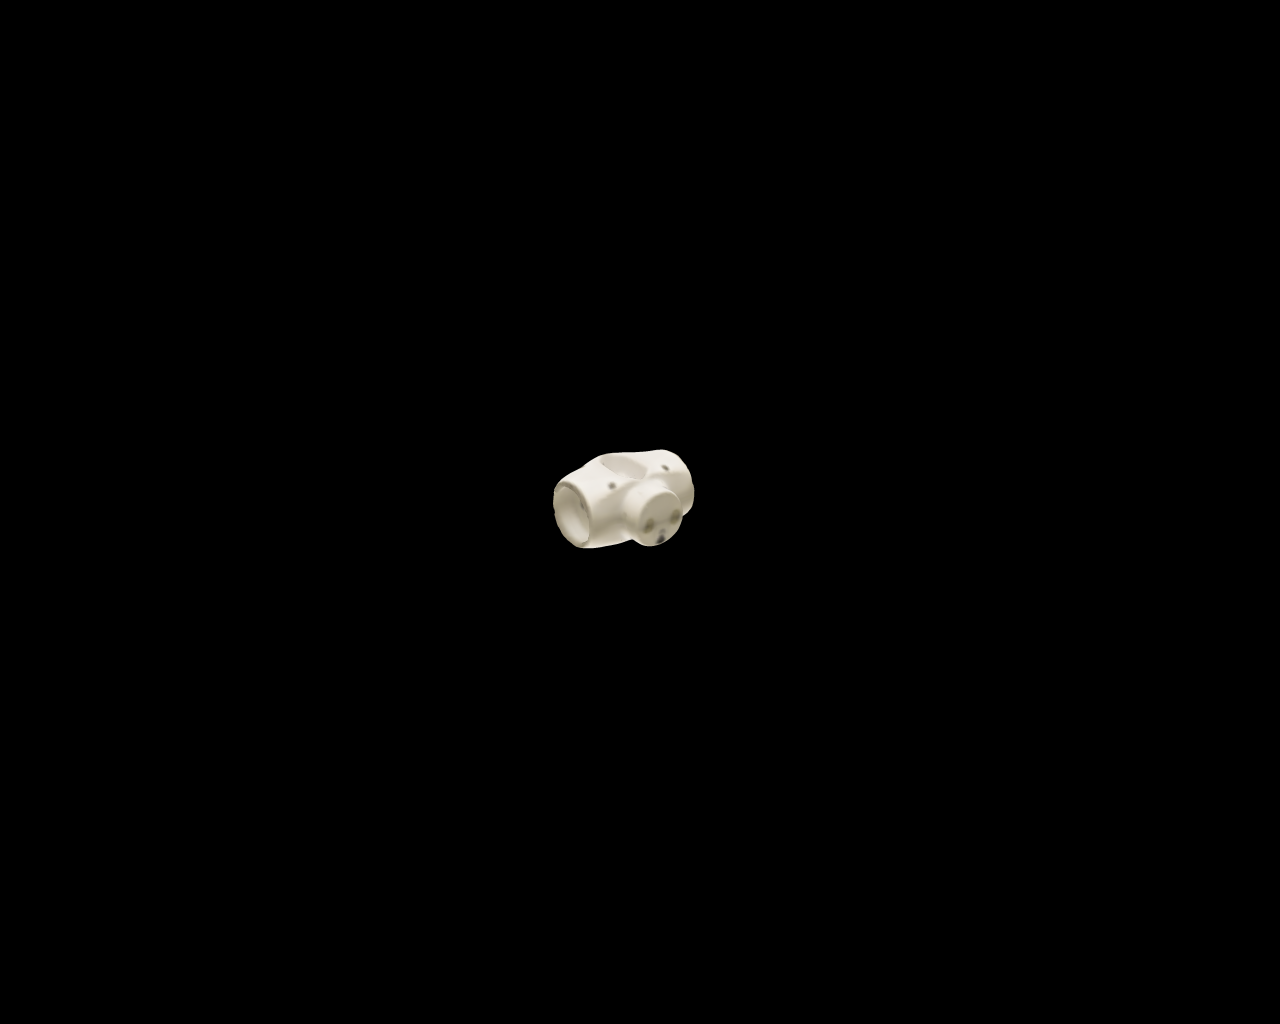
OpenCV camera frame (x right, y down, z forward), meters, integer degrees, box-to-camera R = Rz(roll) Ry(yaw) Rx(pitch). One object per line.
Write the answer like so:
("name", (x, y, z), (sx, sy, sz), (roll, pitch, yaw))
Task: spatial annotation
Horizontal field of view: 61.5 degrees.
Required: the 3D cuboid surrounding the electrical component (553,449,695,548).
("electrical component", (0.001, -0.003, 0.650), (0.077, 0.043, 0.079), (-18, 32, -31))
